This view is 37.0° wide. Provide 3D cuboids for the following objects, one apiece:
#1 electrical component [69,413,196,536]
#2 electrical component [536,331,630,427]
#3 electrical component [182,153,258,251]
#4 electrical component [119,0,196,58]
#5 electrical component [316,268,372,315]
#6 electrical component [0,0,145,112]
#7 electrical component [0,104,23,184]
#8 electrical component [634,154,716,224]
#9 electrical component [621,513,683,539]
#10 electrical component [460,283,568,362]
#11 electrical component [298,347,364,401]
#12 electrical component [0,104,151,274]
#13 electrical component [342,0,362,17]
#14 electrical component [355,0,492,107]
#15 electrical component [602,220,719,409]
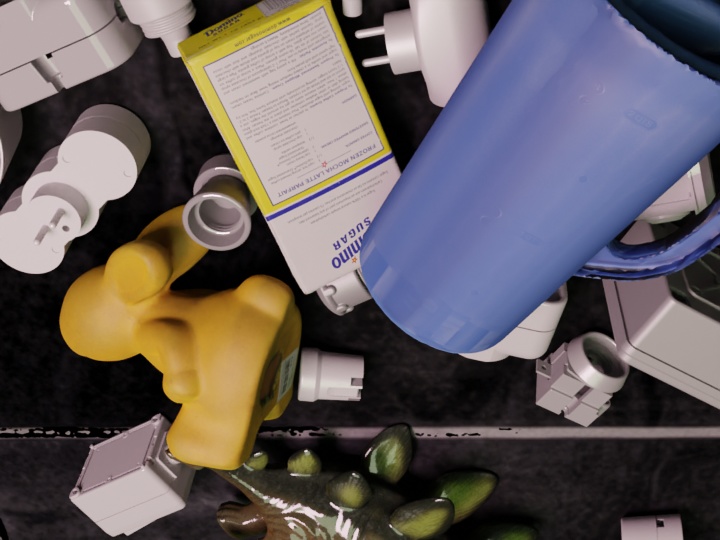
[{"bbox_3d":[-0.174,0.167,0.871,0.096,0.061,0.061,-26,119,23],"label":"electrical component"},{"bbox_3d":[0.162,0.077,0.778,0.066,0.048,0.055,25,132,-12],"label":"electrical component"},{"bbox_3d":[-0.090,-0.046,0.710,0.045,0.055,0.045,3,126,4],"label":"electrical component"},{"bbox_3d":[-0.118,-0.157,0.640,0.043,0.043,0.062,-13,125,16],"label":"electrical component"},{"bbox_3d":[0.000,0.000,0.742,0.062,0.048,0.048,-24,120,13],"label":"electrical component"},{"bbox_3d":[-0.188,-0.145,0.650,0.095,0.053,0.059,-18,122,18],"label":"electrical component"},{"bbox_3d":[-0.270,-0.090,0.694,0.099,0.064,0.099,3,126,4],"label":"electrical component"},{"bbox_3d":[0.184,-0.067,0.650,0.051,0.080,0.080,-10,124,20],"label":"electrical component"},{"bbox_3d":[0.238,0.226,0.873,0.047,0.055,0.055,-3,126,13],"label":"electrical component"},{"bbox_3d":[0.088,0.023,0.741,0.095,0.053,0.059,12,126,-2],"label":"electrical component"},{"bbox_3d":[-0.022,0.079,0.805,0.046,0.040,0.040,5,127,-4],"label":"electrical component"},{"bbox_3d":[-0.198,-0.043,0.713,0.052,0.073,0.138,39,121,-20],"label":"electrical component"},{"bbox_3d":[-0.005,-0.176,0.619,0.035,0.035,0.061,2,129,5],"label":"electrical component"},{"bbox_3d":[0.038,-0.137,0.636,0.079,0.043,0.077,-8,125,11],"label":"electrical component"},{"bbox_3d":[0.220,0.029,0.697,0.109,0.108,0.056,26,122,-12],"label":"electrical component"}]
